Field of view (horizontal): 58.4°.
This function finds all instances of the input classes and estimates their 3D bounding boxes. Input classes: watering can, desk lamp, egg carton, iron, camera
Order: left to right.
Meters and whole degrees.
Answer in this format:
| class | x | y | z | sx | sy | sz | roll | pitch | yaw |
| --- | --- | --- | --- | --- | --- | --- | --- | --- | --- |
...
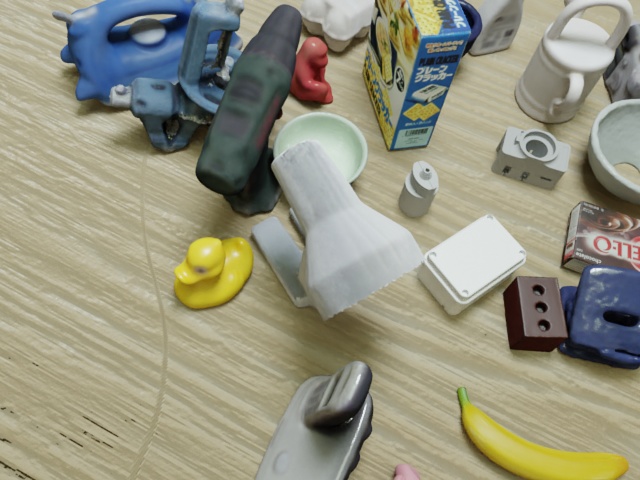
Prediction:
| class | x | y | z | sx | sy | sz | roll | pitch | yaw |
| --- | --- | --- | --- | --- | --- | --- | --- | --- | --- |
| iron | -0.231 | -0.290 | 0.794 | 0.259 | 0.141 | 0.118 | -23 | 67 | -15 |
| desk lamp | 0.006 | 0.002 | 0.622 | 0.118 | 0.213 | 0.203 | -29 | 68 | -18 |
| egg carton | 0.046 | -0.366 | 0.897 | 0.150 | 0.069 | 0.107 | -41 | 72 | -22 |
| watering can | 0.353 | -0.269 | 0.801 | 0.101 | 0.194 | 0.172 | -8 | 64 | -8 |
| camera | 0.517 | -0.265 | 0.865 | 0.137 | 0.101 | 0.143 | 5 | 63 | -2 |

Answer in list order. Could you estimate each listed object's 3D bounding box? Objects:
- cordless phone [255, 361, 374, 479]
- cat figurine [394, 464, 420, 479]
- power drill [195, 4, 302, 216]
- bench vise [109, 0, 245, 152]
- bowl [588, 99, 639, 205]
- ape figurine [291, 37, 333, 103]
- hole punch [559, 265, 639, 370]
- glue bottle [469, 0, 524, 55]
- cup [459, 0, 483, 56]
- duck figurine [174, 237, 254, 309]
| class | x | y | z | sx | sy | sz | roll | pitch | yaw |
| --- | --- | --- | --- | --- | --- | --- | --- | --- | --- |
| cordless phone | -0.001 | 0.188 | 0.542 | 0.094 | 0.185 | 0.148 | 21 | 63 | 7 |
| cat figurine | 0.114 | 0.272 | 0.546 | 0.127 | 0.118 | 0.067 | 42 | 67 | 16 |
| power drill | -0.076 | -0.133 | 0.688 | 0.075 | 0.208 | 0.230 | 17 | 63 | 5 |
| bench vise | -0.152 | -0.198 | 0.709 | 0.208 | 0.220 | 0.121 | -27 | 68 | -17 |
| bowl | 0.442 | -0.109 | 0.793 | 0.167 | 0.075 | 0.167 | 2 | 63 | -4 |
| ape figurine | -0.011 | -0.248 | 0.818 | 0.076 | 0.092 | 0.078 | 16 | 63 | 4 |
| hole punch | 0.347 | 0.092 | 0.673 | 0.108 | 0.091 | 0.101 | 12 | 62 | 2 |
| glue bottle | 0.274 | -0.354 | 0.850 | 0.078 | 0.173 | 0.037 | -15 | 65 | -11 |
| cup | 0.186 | -0.310 | 0.864 | 0.091 | 0.095 | 0.118 | 2 | 63 | -3 |
| duck figurine | -0.126 | 0.026 | 0.671 | 0.105 | 0.086 | 0.077 | -36 | 71 | -20 |
